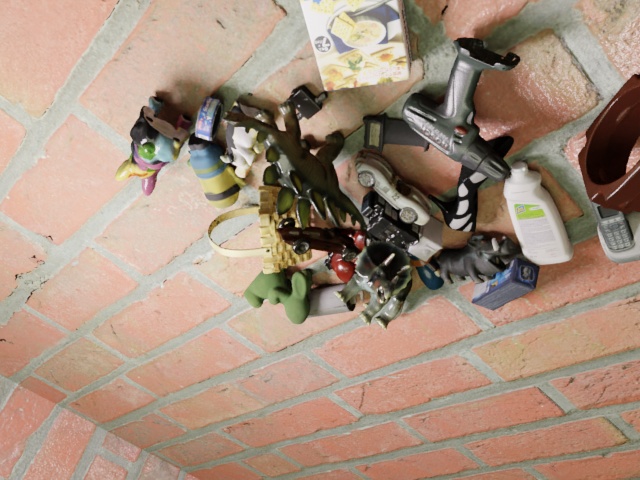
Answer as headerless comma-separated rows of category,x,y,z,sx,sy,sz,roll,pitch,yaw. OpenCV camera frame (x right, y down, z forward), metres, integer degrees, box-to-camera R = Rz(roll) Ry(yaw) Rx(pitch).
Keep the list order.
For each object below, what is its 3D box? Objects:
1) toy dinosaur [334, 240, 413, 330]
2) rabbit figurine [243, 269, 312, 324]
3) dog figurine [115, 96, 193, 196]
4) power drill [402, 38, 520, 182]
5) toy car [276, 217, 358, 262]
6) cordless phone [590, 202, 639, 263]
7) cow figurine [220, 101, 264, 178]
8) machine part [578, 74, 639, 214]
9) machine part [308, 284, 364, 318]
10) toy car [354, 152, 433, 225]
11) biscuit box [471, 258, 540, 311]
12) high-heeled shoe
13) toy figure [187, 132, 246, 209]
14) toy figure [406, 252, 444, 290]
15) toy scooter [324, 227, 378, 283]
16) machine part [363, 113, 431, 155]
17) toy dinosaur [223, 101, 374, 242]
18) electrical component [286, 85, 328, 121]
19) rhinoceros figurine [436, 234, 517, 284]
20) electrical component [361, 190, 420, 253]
toy dinosaur,0.165,0.108,1.300,0.192,0.404,0.131,-48,68,9
rabbit figurine,-0.086,0.138,1.422,0.170,0.121,0.159,42,102,5
dog figurine,-0.368,-0.179,1.153,0.108,0.192,0.219,27,120,-20
power drill,0.270,-0.233,0.945,0.232,0.086,0.207,32,139,16
toy car,-0.002,-0.003,1.156,0.202,0.089,0.053,12,123,-40
cordless phone,0.619,-0.050,1.059,0.147,0.089,0.184,-19,122,31
cow figurine,-0.168,-0.208,1.135,0.098,0.068,0.167,28,132,-4
machine part,0.530,-0.159,0.884,0.087,0.201,0.201,19,136,-7
machine part,0.008,0.166,1.459,0.243,0.079,0.079,-14,129,28
toy car,0.152,-0.108,1.120,0.201,0.073,0.056,40,125,-9
biscuit box,0.425,0.106,1.242,0.063,0.059,0.202,20,157,-3
high-heeled shoe,0.333,-0.101,1.092,0.145,0.086,0.249,30,140,-17
toy figure,-0.239,-0.151,1.197,0.082,0.089,0.179,29,154,40
toy figure,0.247,0.055,1.291,0.064,0.058,0.154,-21,121,25
toy scooter,0.059,0.027,1.304,0.135,0.075,0.183,18,133,-3
machine part,0.154,-0.208,1.066,0.139,0.039,0.084,6,127,13
toy dinosaur,-0.017,-0.124,1.082,0.105,0.198,0.471,-13,154,37
electrical component,-0.031,-0.273,1.062,0.094,0.021,0.063,-29,120,37
rhinoceros figurine,0.355,0.043,1.220,0.073,0.112,0.190,-4,171,-42
electrical component,0.152,-0.052,1.167,0.134,0.115,0.058,33,129,-17
